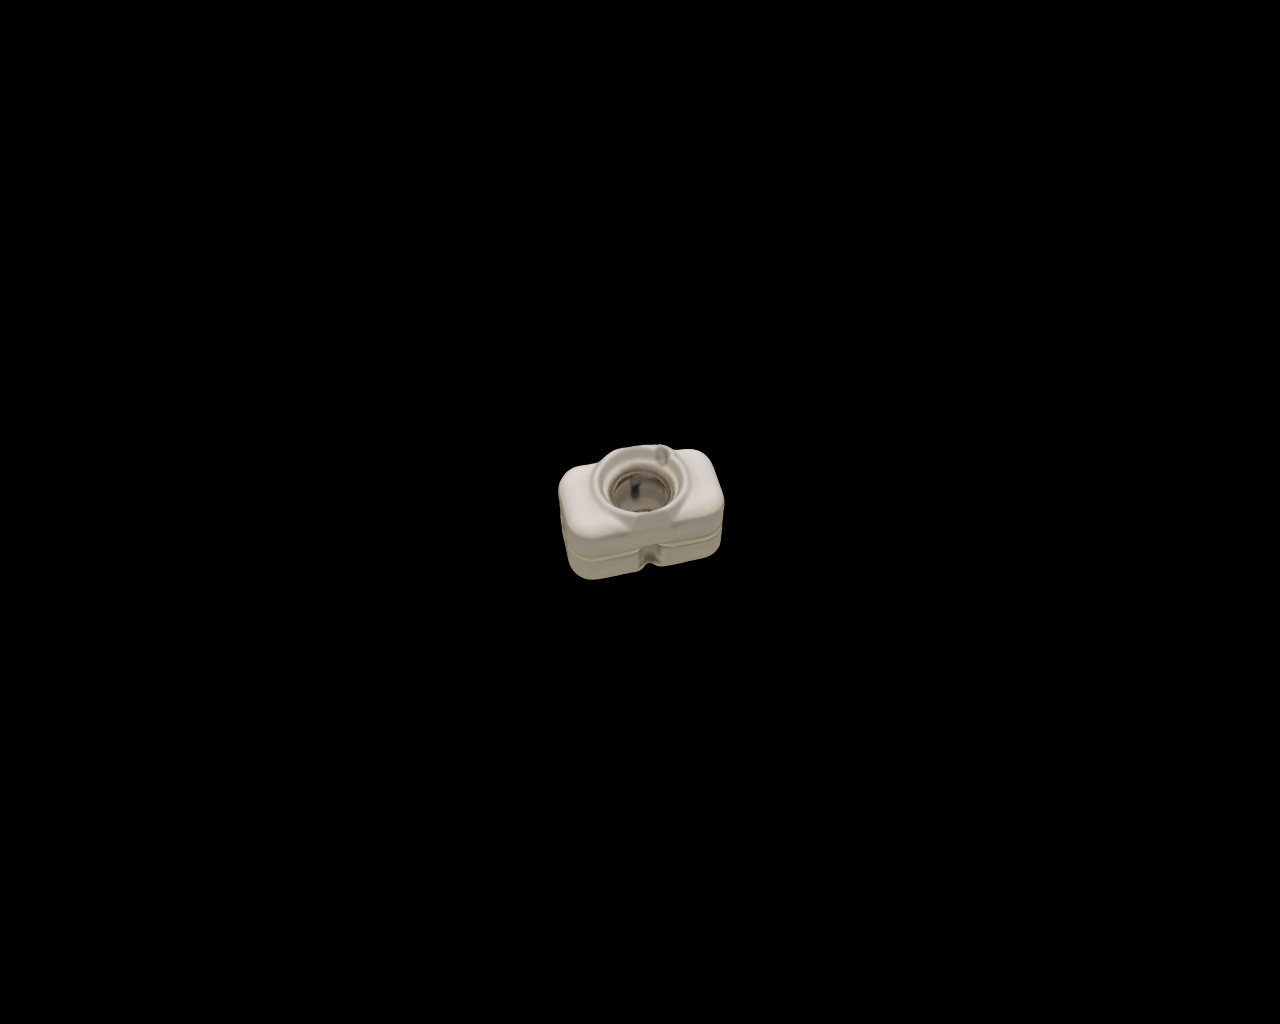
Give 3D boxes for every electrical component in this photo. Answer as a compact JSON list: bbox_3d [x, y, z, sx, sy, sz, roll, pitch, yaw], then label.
[{"bbox_3d":[0.001,-0.003,0.650,0.095,0.054,0.059,-10,-36,-8],"label":"electrical component"}]
